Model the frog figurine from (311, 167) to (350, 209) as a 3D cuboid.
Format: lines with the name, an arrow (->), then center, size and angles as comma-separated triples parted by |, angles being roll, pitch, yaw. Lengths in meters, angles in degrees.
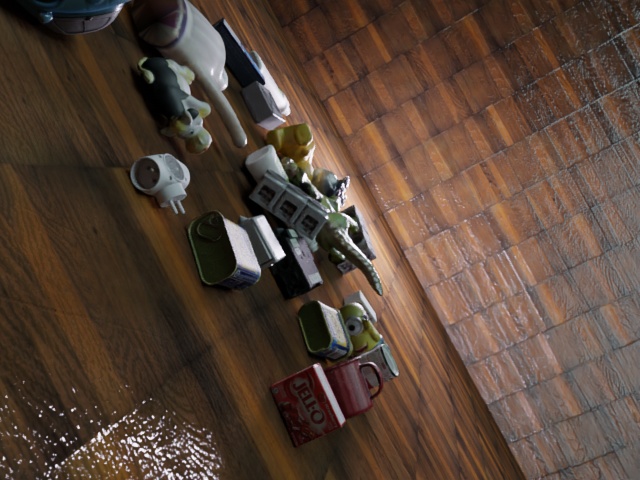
frog figurine -> -0.006, -0.157, 1.495 | 0.161, 0.124, 0.134 | 31, -25, 27

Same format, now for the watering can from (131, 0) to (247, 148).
watering can -> -0.238, -0.348, 0.977 | 0.103, 0.353, 0.222 | -29, -24, 14

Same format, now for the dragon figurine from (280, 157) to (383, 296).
dragon figurine -> 0.004, -0.060, 1.183 | 0.418, 0.122, 0.238 | 51, 3, 42
